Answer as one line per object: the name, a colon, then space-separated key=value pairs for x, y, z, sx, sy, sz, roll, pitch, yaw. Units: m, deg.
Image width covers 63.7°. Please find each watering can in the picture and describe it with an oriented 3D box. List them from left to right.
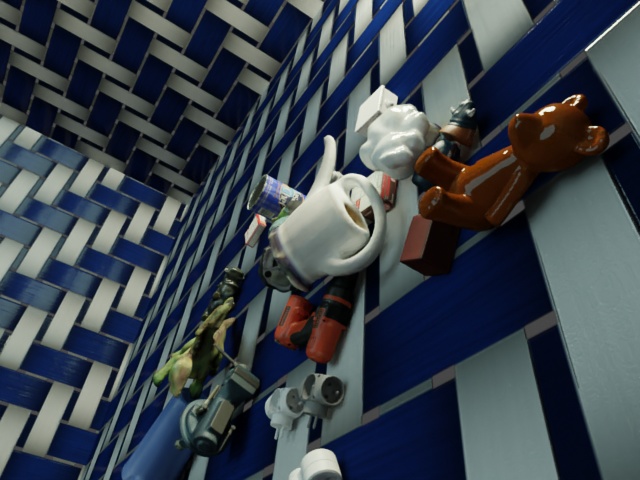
watering can: x=0.003 y=-0.048 z=0.960 sx=0.223 sy=0.355 sz=0.102 roll=-38 pitch=-50 yaw=13

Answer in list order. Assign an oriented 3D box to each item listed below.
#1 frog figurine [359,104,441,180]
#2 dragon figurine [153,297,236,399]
frog figurine: x=0.123 y=-0.162 z=0.870 sx=0.136 sy=0.122 sz=0.161 roll=-21 pitch=5 yaw=36
dragon figurine: x=-0.260 y=0.236 z=1.235 sx=0.122 sy=0.238 sz=0.418 roll=35 pitch=31 yaw=-2
